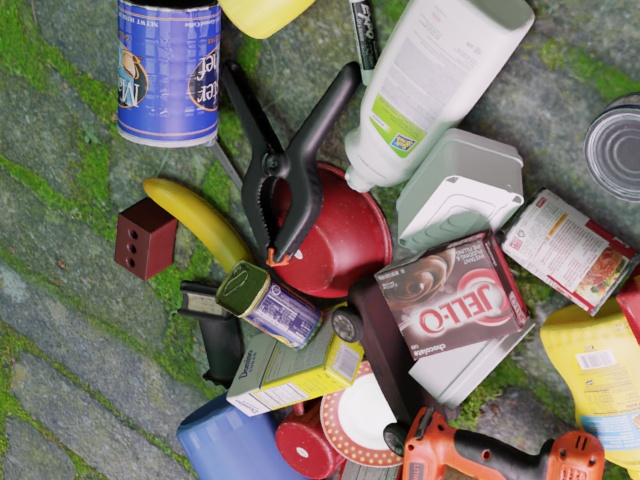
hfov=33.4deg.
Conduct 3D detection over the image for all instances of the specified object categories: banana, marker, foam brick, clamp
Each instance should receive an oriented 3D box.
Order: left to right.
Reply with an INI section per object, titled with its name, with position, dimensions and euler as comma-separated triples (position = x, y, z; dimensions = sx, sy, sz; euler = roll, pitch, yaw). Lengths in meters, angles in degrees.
[foam brick]
position = -0.207, -0.001, 1.268
dimensions = 0.053, 0.051, 0.078
euler = 30, 132, 20
[banana]
position = -0.127, -0.004, 1.212
dimensions = 0.198, 0.037, 0.070
euler = 51, 132, 0
[clamp]
position = -0.028, -0.080, 1.044
dimensions = 0.165, 0.036, 0.210
euler = -1, 92, 37
[marker]
position = 0.038, -0.201, 0.970
dimensions = 0.020, 0.020, 0.121
euler = 7, 121, 35

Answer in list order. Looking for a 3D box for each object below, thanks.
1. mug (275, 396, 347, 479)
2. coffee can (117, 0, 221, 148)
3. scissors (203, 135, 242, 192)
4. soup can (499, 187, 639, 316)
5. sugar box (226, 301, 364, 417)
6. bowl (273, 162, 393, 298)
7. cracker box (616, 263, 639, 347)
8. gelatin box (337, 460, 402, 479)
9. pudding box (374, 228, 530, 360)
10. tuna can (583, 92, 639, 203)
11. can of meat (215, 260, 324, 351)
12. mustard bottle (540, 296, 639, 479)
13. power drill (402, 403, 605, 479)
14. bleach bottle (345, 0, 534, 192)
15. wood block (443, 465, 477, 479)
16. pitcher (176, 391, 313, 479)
[mug]
position = 0.000, 0.208, 1.216
dimensions = 0.093, 0.081, 0.117
euler = 3, 119, 37
[coffee can]
position = -0.151, -0.175, 1.064
dimensions = 0.103, 0.102, 0.140
euler = 20, 120, 28
[scissors]
position = -0.139, -0.117, 1.164
dimensions = 0.096, 0.016, 0.202
euler = -7, 111, 39
[soup can]
position = 0.216, 0.009, 0.928
dimensions = 0.102, 0.068, 0.069
euler = 37, 134, 14
[sugar box]
position = -0.023, 0.133, 1.175
dimensions = 0.048, 0.093, 0.177
euler = 39, 141, -21
[bowl]
position = -0.007, 0.001, 1.109
dimensions = 0.162, 0.055, 0.162
euler = 20, 128, 28
[cracker box]
position = 0.370, 0.081, 0.849
dimensions = 0.214, 0.072, 0.164
euler = -16, 107, 42
[gelatin box]
position = 0.059, 0.289, 1.226
dimensions = 0.089, 0.073, 0.030
euler = -3, 147, 39
[pudding box]
position = 0.118, 0.049, 0.951
dimensions = 0.114, 0.039, 0.090
euler = -20, 99, 34
[tuna can]
position = 0.259, -0.074, 0.865
dimensions = 0.086, 0.033, 0.086
euler = 20, 127, 28
[can of meat]
position = -0.054, 0.072, 1.150
dimensions = 0.083, 0.057, 0.102
euler = 36, 173, -25
[mustard bottle]
position = 0.278, 0.147, 0.973
dimensions = 0.096, 0.058, 0.191
euler = -15, 107, 32
[power drill]
position = 0.174, 0.243, 1.031
dimensions = 0.188, 0.057, 0.184
euler = 11, 125, 17
[bleach bottle]
position = 0.082, -0.133, 0.949
dimensions = 0.102, 0.068, 0.251
euler = 44, 137, 7
[wood block]
position = 0.137, 0.331, 1.180
dimensions = 0.091, 0.090, 0.206
euler = 36, 133, 15
[pitcher]
position = -0.066, 0.299, 1.277
dimensions = 0.149, 0.144, 0.243
euler = -26, 95, 51
